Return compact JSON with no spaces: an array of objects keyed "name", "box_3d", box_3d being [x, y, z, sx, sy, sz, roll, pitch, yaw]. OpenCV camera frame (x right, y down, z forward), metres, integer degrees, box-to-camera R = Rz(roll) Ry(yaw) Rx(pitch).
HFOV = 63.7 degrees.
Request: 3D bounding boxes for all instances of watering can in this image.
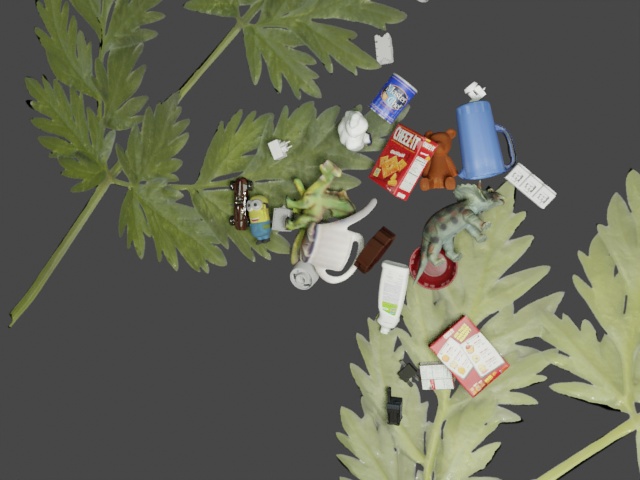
[{"name":"watering can","box_3d":[0.056,-0.009,1.798,0.224,0.106,0.343,15,109,-11]}]

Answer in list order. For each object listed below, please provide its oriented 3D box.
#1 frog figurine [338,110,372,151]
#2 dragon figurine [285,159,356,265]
[{"name":"frog figurine","box_3d":[0.110,-0.372,1.750,0.122,0.160,0.137,3,96,18]},{"name":"dragon figurine","box_3d":[0.006,-0.093,1.839,0.243,0.124,0.403,4,112,11]}]
